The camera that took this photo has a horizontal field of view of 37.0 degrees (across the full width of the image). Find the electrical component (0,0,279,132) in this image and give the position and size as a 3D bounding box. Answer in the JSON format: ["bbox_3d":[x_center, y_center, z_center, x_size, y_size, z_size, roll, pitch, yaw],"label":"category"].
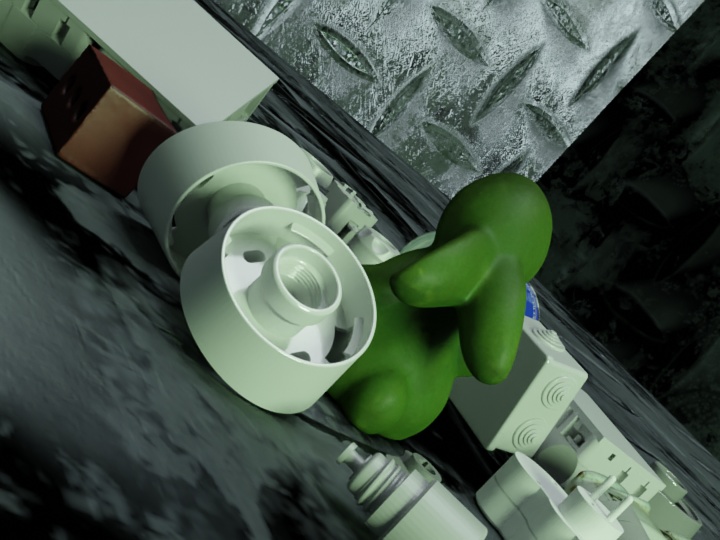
[{"bbox_3d":[-0.164,-0.158,0.748,0.186,0.060,0.105,42,38,-2],"label":"electrical component"}]

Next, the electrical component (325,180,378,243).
[{"bbox_3d":[-0.022,-0.040,0.934,0.042,0.063,0.081,36,10,-38],"label":"electrical component"}]

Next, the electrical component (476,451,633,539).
[{"bbox_3d":[0.130,0.153,0.635,0.052,0.073,0.138,36,11,-34],"label":"electrical component"}]

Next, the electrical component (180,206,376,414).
[{"bbox_3d":[-0.042,0.019,0.537,0.099,0.064,0.099,24,47,-27],"label":"electrical component"}]

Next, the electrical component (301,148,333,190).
[{"bbox_3d":[-0.058,-0.078,0.989,0.048,0.055,0.066,39,9,-22],"label":"electrical component"}]

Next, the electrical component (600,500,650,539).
[{"bbox_3d":[0.165,0.186,0.699,0.055,0.055,0.047,38,13,-27],"label":"electrical component"}]

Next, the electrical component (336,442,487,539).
[{"bbox_3d":[0.021,0.109,0.482,0.078,0.040,0.040,43,9,9],"label":"electrical component"}]

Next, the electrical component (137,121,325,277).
[{"bbox_3d":[-0.071,-0.035,0.603,0.099,0.099,0.064,35,17,-39],"label":"electrical component"}]

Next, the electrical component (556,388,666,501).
[{"bbox_3d":[0.185,0.148,0.944,0.089,0.061,0.150,38,10,-28],"label":"electrical component"}]

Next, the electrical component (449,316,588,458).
[{"bbox_3d":[0.121,0.087,0.844,0.048,0.099,0.099,22,18,-31],"label":"electrical component"}]

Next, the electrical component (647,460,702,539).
[{"bbox_3d":[0.270,0.213,1.004,0.108,0.060,0.108,41,9,-8],"label":"electrical component"}]

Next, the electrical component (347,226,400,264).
[{"bbox_3d":[0.000,0.000,0.844,0.043,0.062,0.043,41,9,-8],"label":"electrical component"}]

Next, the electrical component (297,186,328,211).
[{"bbox_3d":[-0.066,-0.054,0.857,0.056,0.050,0.089,44,9,11],"label":"electrical component"}]
